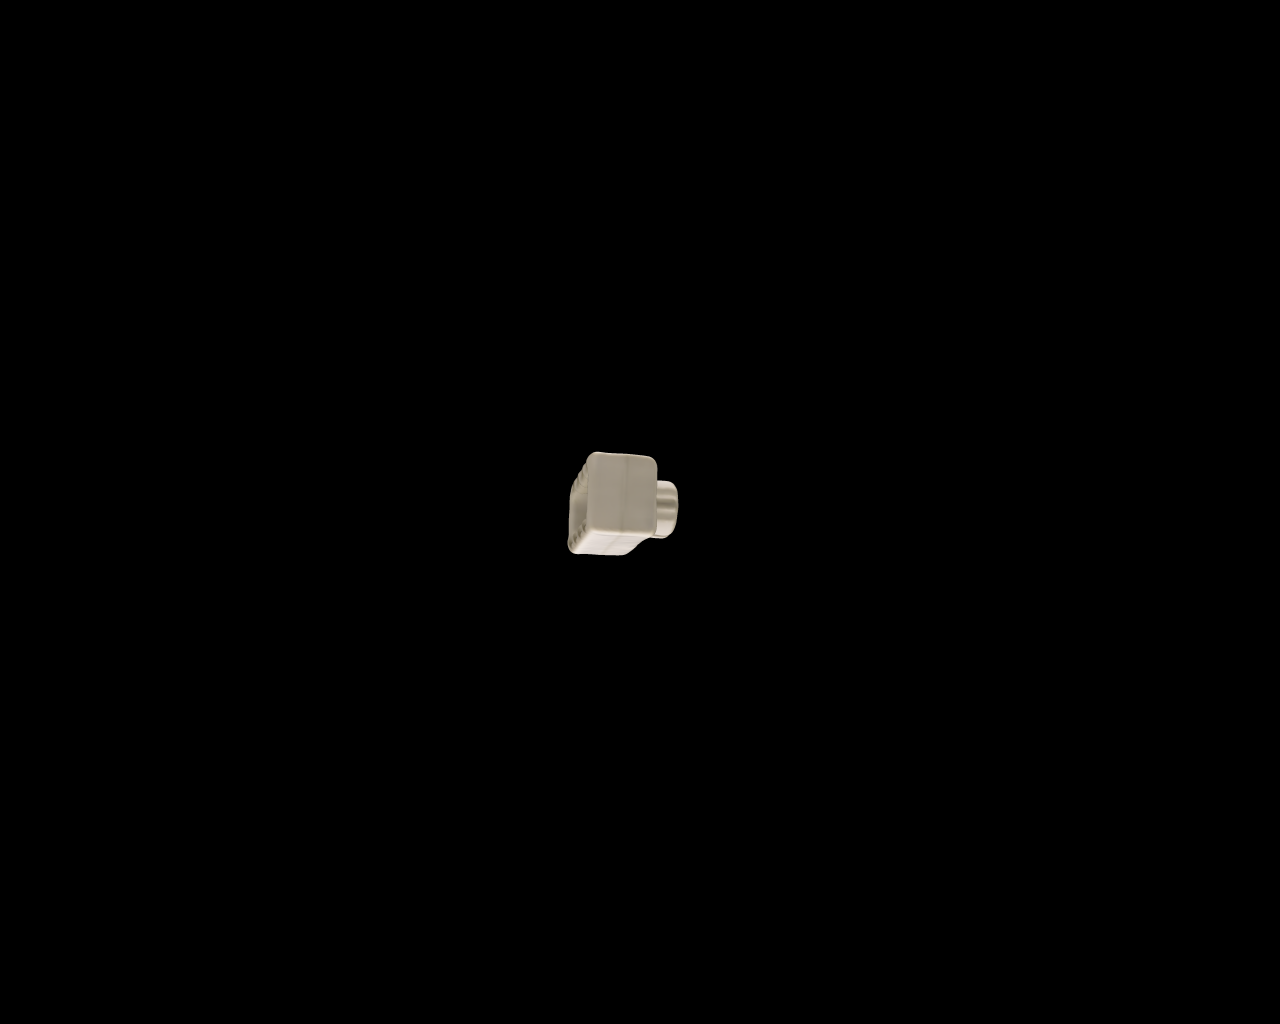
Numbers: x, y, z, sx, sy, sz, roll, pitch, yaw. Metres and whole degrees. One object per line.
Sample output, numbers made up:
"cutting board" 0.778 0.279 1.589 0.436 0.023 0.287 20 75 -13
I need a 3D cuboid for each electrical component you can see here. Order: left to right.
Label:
"electrical component" 0.001 -0.003 0.650 0.076 0.047 0.083 2 -12 -11
